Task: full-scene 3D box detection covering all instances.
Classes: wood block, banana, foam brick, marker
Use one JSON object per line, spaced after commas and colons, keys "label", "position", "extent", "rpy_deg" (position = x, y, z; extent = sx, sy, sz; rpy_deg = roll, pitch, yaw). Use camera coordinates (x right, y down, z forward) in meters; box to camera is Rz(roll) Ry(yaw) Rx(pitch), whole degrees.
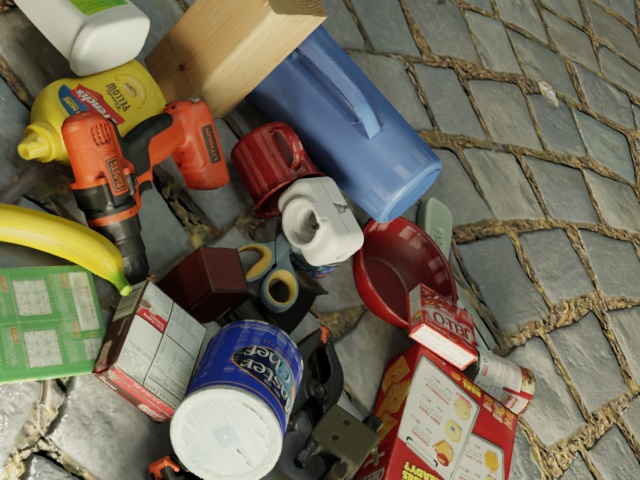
{"label": "wood block", "position": [-0.100, -0.232, 1.223], "extent": [0.090, 0.206, 0.091], "rpy_deg": [-10, 70, -47]}
{"label": "banana", "position": [-0.268, -0.004, 1.009], "extent": [0.197, 0.037, 0.069], "rpy_deg": [19, 16, -15]}
{"label": "foam brick", "position": [-0.119, 0.048, 1.104], "extent": [0.052, 0.078, 0.051], "rpy_deg": [3, 59, -44]}
{"label": "marker", "position": [0.193, 0.110, 1.405], "extent": [0.020, 0.020, 0.121], "rpy_deg": [-20, 77, -49]}

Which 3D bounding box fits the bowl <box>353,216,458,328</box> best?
{"label": "bowl", "position": [0.094, 0.049, 1.325], "extent": [0.161, 0.055, 0.162], "rpy_deg": [24, 48, -30]}

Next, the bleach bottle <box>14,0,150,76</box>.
{"label": "bleach bottle", "position": [-0.301, -0.283, 1.148], "extent": [0.251, 0.068, 0.102], "rpy_deg": [42, 40, 15]}

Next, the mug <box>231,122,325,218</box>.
{"label": "mug", "position": [-0.050, -0.090, 1.245], "extent": [0.093, 0.117, 0.081], "rpy_deg": [-21, 71, -27]}

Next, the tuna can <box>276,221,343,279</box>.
{"label": "tuna can", "position": [-0.008, 0.002, 1.278], "extent": [0.086, 0.034, 0.086], "rpy_deg": [24, 47, -30]}

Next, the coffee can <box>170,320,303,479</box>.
{"label": "coffee can", "position": [-0.076, 0.152, 1.019], "extent": [0.102, 0.103, 0.140], "rpy_deg": [45, 21, -10]}

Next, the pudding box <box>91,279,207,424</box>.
{"label": "pudding box", "position": [-0.163, 0.108, 1.039], "extent": [0.090, 0.039, 0.113], "rpy_deg": [45, 41, -29]}

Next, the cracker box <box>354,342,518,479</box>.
{"label": "cracker box", "position": [0.132, 0.247, 1.207], "extent": [0.164, 0.072, 0.213], "rpy_deg": [38, 43, -16]}

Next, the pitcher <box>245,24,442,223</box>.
{"label": "pitcher", "position": [0.031, -0.142, 1.296], "extent": [0.243, 0.145, 0.149], "rpy_deg": [46, 30, 10]}

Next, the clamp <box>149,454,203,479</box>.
{"label": "clamp", "position": [-0.076, 0.276, 1.012], "extent": [0.209, 0.036, 0.164], "rpy_deg": [35, 42, -26]}

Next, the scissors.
{"label": "scissors", "position": [-0.030, 0.017, 1.204], "extent": [0.096, 0.016, 0.201], "rpy_deg": [50, 42, 9]}

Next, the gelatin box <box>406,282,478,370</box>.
{"label": "gelatin box", "position": [0.144, 0.101, 1.257], "extent": [0.089, 0.030, 0.073], "rpy_deg": [33, 33, -22]}

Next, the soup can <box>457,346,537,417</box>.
{"label": "soup can", "position": [0.211, 0.176, 1.337], "extent": [0.102, 0.069, 0.068], "rpy_deg": [25, 47, -29]}

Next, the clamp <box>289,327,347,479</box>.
{"label": "clamp", "position": [-0.005, 0.177, 1.153], "extent": [0.120, 0.039, 0.171], "rpy_deg": [41, 47, -25]}

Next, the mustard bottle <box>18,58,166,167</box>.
{"label": "mustard bottle", "position": [-0.247, -0.128, 1.123], "extent": [0.096, 0.058, 0.191], "rpy_deg": [55, 40, -6]}

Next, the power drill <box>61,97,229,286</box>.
{"label": "power drill", "position": [-0.174, -0.061, 1.111], "extent": [0.187, 0.057, 0.184], "rpy_deg": [-34, 114, -52]}
